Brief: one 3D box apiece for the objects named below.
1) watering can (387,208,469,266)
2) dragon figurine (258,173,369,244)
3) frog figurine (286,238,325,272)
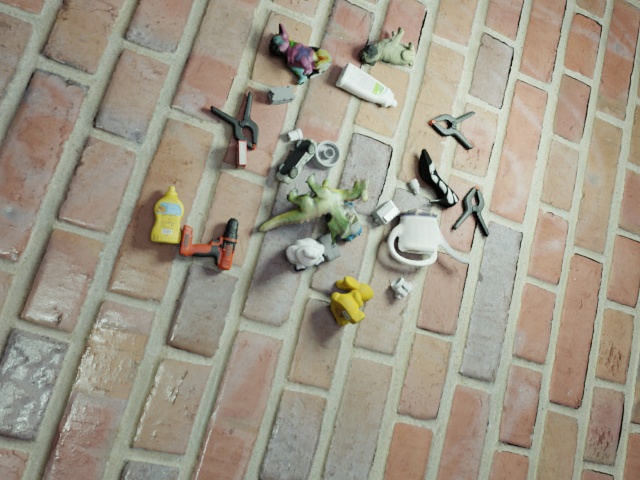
[{"bbox_3d":[0.419,-0.008,1.994,0.347,0.103,0.226,4,82,-16],"label":"watering can"},{"bbox_3d":[0.006,-0.092,1.821,0.412,0.120,0.245,-42,69,-7],"label":"dragon figurine"},{"bbox_3d":[-0.052,0.042,1.801,0.137,0.157,0.124,-1,73,5],"label":"frog figurine"}]
